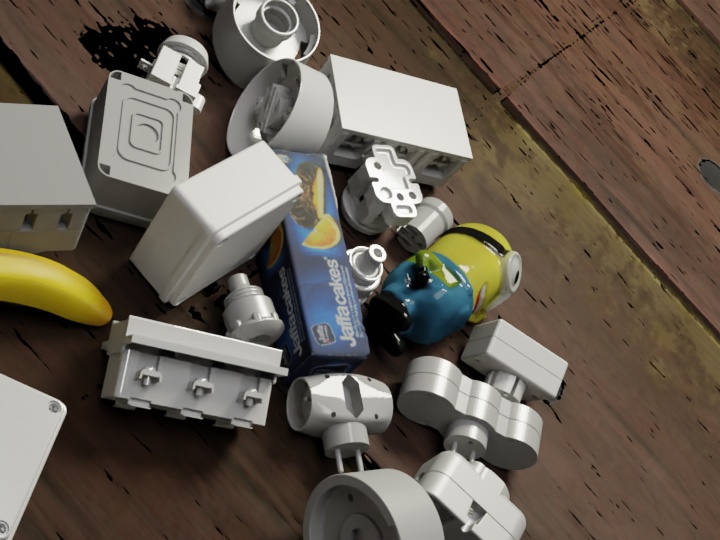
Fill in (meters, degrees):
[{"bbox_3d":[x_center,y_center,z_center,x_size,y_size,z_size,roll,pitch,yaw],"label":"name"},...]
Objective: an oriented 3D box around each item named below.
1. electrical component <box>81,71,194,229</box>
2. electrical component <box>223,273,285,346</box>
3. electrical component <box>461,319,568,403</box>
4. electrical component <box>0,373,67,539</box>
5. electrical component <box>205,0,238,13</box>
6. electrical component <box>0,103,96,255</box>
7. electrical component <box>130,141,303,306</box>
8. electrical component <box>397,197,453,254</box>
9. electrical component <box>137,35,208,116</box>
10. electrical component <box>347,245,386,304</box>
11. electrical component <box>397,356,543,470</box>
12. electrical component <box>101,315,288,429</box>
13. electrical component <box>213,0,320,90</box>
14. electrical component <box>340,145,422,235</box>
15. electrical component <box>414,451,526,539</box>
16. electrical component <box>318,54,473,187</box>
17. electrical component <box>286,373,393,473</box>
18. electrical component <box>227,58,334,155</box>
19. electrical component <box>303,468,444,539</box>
[{"bbox_3d":[-0.186,-0.097,0.889,0.078,0.057,0.113,16,53,-26],"label":"electrical component"},{"bbox_3d":[-0.092,0.033,0.878,0.048,0.048,0.062,-1,55,-35],"label":"electrical component"},{"bbox_3d":[0.135,0.100,0.987,0.083,0.047,0.075,33,67,-17],"label":"electrical component"},{"bbox_3d":[-0.263,0.118,0.693,0.109,0.056,0.108,28,49,-17],"label":"electrical component"},{"bbox_3d":[-0.115,-0.263,1.061,0.065,0.044,0.044,23,50,-27],"label":"electrical component"},{"bbox_3d":[-0.301,-0.064,0.771,0.186,0.060,0.105,-3,51,-36],"label":"electrical component"},{"bbox_3d":[-0.115,-0.037,0.863,0.056,0.108,0.109,49,46,6],"label":"electrical component"},{"bbox_3d":[0.062,-0.042,1.037,0.040,0.040,0.046,46,52,-1],"label":"electrical component"},{"bbox_3d":[-0.165,-0.176,0.965,0.066,0.048,0.055,27,57,-18],"label":"electrical component"},{"bbox_3d":[0.000,0.000,0.950,0.048,0.062,0.048,18,52,-25],"label":"electrical component"},{"bbox_3d":[0.093,0.138,0.929,0.138,0.052,0.073,30,49,-14],"label":"electrical component"},{"bbox_3d":[-0.127,0.080,0.807,0.121,0.079,0.063,16,75,-26],"label":"electrical component"},{"bbox_3d":[-0.089,-0.225,1.025,0.099,0.064,0.099,11,67,-27],"label":"electrical component"},{"bbox_3d":[0.017,-0.069,1.011,0.058,0.057,0.078,-1,62,-35],"label":"electrical component"},{"bbox_3d":[0.086,0.198,0.883,0.095,0.054,0.059,43,46,-3],"label":"electrical component"},{"bbox_3d":[0.026,-0.143,1.063,0.150,0.062,0.089,9,57,-30],"label":"electrical component"},{"bbox_3d":[-0.014,0.127,0.869,0.077,0.043,0.079,7,57,-31],"label":"electrical component"},{"bbox_3d":[-0.072,-0.142,0.973,0.064,0.099,0.099,12,55,-36],"label":"electrical component"},{"bbox_3d":[0.015,0.200,0.800,0.060,0.108,0.108,-5,64,-43],"label":"electrical component"}]
